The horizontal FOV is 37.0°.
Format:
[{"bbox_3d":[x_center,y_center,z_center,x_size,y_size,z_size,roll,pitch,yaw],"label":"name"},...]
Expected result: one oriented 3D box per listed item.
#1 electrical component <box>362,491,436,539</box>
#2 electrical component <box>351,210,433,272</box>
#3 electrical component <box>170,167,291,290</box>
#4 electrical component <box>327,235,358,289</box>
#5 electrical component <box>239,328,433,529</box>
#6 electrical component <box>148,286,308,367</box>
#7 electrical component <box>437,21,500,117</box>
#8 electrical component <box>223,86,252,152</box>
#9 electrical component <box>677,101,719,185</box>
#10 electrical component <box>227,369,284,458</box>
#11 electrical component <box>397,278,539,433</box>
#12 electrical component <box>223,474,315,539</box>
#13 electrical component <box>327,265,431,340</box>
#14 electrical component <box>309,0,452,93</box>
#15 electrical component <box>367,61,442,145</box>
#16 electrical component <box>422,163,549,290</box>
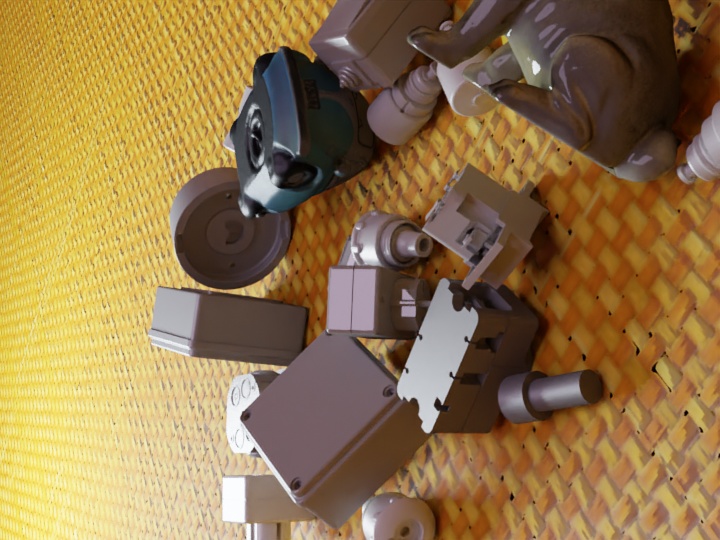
[{"bbox_3d":[0.022,0.178,0.766,0.062,0.048,0.048,-167,84,-66],"label":"electrical component"},{"bbox_3d":[0.027,-0.020,0.790,0.062,0.048,0.048,6,91,52],"label":"electrical component"},{"bbox_3d":[-0.124,-0.043,0.992,0.060,0.108,0.108,53,130,57],"label":"electrical component"},{"bbox_3d":[0.000,0.000,0.838,0.040,0.040,0.046,30,105,57],"label":"electrical component"},{"bbox_3d":[-0.018,0.111,0.782,0.109,0.056,0.109,-45,39,-3],"label":"electrical component"},{"bbox_3d":[-0.119,0.049,0.962,0.109,0.109,0.056,5,87,60],"label":"electrical component"},{"bbox_3d":[0.072,-0.141,0.737,0.040,0.040,0.078,-54,41,40],"label":"electrical component"},{"bbox_3d":[-0.101,-0.144,1.033,0.044,0.044,0.065,40,114,55],"label":"electrical component"},{"bbox_3d":[0.188,-0.066,0.527,0.078,0.040,0.040,-42,50,49],"label":"electrical component"},{"bbox_3d":[-0.080,0.126,0.939,0.080,0.051,0.080,-16,71,58],"label":"electrical component"},{"bbox_3d":[0.071,0.056,0.689,0.050,0.056,0.089,51,128,50],"label":"electrical component"},{"bbox_3d":[-0.077,0.211,0.904,0.047,0.066,0.076,-17,71,57],"label":"electrical component"},{"bbox_3d":[0.027,0.024,0.761,0.076,0.083,0.047,0,84,21],"label":"electrical component"},{"bbox_3d":[0.008,-0.176,0.791,0.096,0.061,0.062,-53,27,-14],"label":"electrical component"},{"bbox_3d":[0.037,-0.125,0.793,0.078,0.040,0.040,-44,49,48],"label":"electrical component"},{"bbox_3d":[0.077,-0.030,0.674,0.042,0.064,0.081,-56,0,39],"label":"electrical component"}]
